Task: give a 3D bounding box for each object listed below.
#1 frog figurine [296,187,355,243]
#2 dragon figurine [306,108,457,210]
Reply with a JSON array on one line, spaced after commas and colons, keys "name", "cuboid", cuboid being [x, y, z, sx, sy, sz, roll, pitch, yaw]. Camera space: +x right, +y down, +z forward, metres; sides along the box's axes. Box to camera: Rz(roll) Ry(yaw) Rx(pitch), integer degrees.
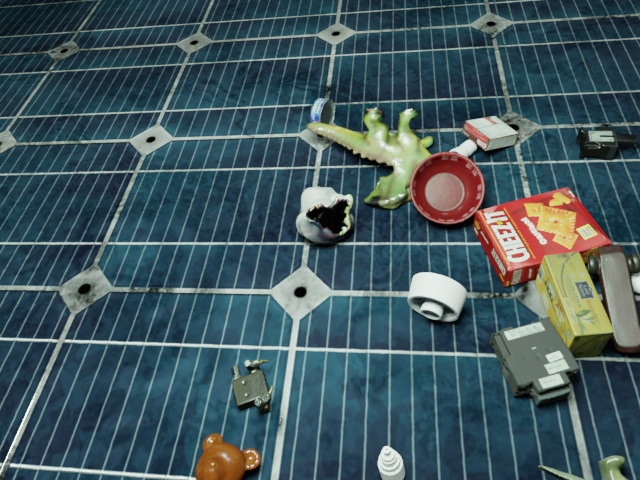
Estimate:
[{"name": "frog figurine", "cuboid": [0.004, -0.059, 1.178, 0.138, 0.121, 0.160, -40, 20, -11]}, {"name": "dragon figurine", "cuboid": [0.157, -0.188, 1.244, 0.410, 0.119, 0.248, 1, 60, 11]}]
